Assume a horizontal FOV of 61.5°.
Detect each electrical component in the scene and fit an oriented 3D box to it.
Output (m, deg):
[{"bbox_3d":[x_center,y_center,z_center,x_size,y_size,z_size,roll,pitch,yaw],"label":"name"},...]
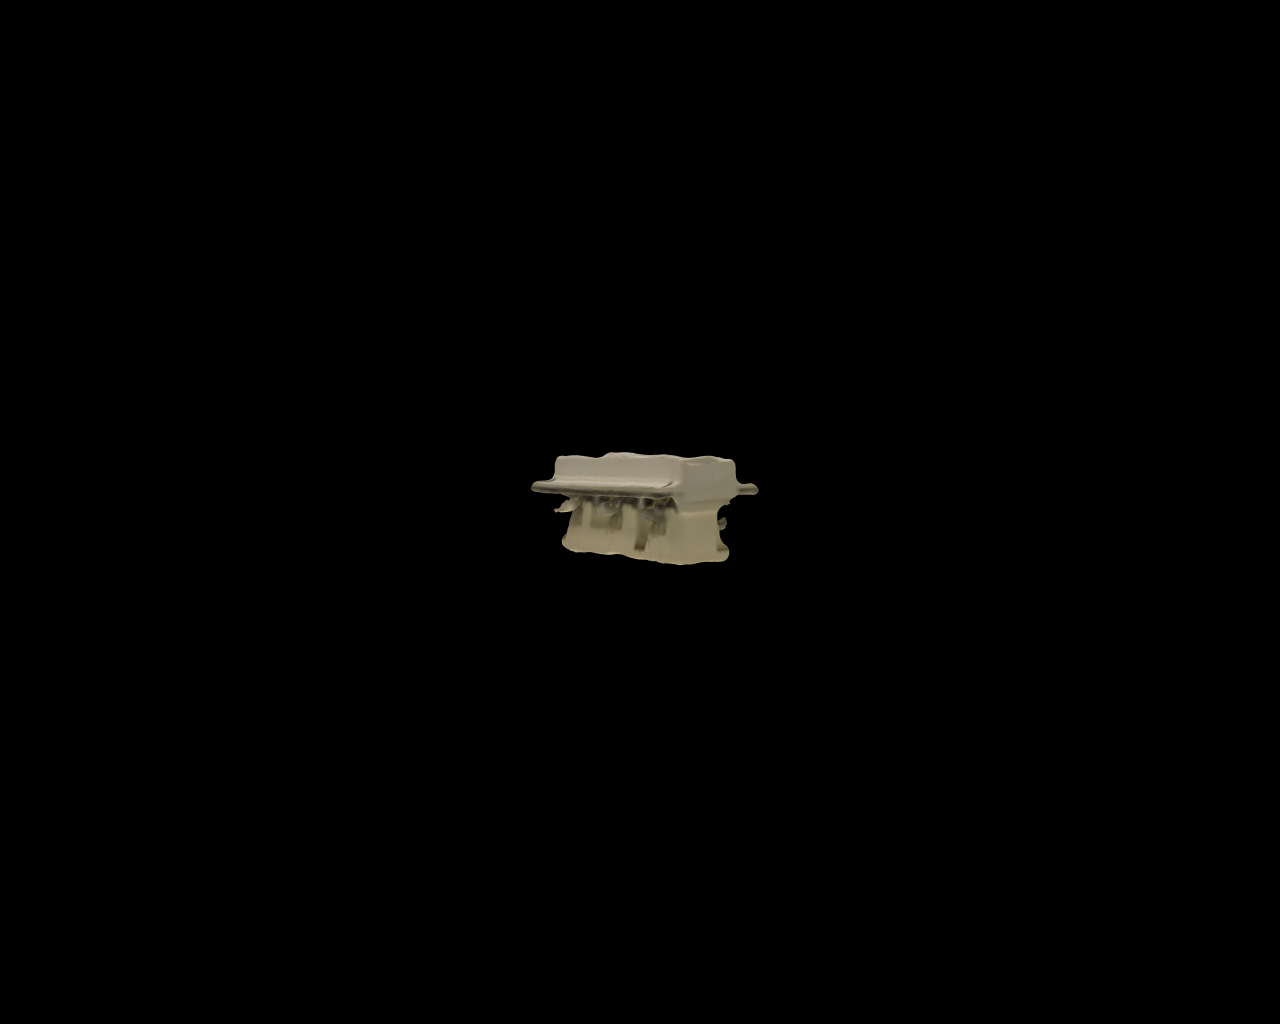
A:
[{"bbox_3d":[0.001,-0.003,0.650,0.079,0.063,0.121,-4,6,-39],"label":"electrical component"}]
